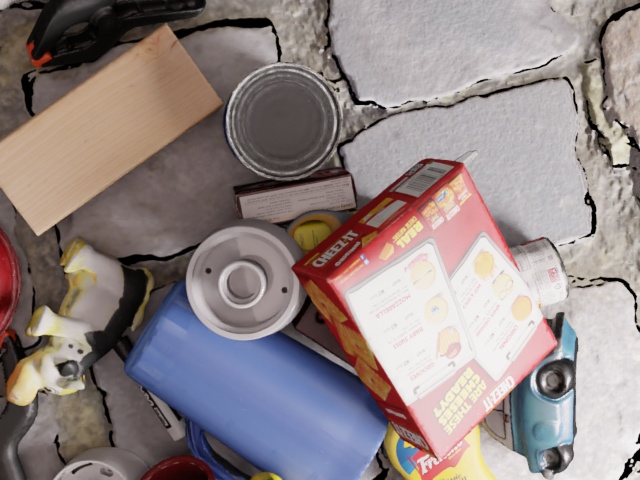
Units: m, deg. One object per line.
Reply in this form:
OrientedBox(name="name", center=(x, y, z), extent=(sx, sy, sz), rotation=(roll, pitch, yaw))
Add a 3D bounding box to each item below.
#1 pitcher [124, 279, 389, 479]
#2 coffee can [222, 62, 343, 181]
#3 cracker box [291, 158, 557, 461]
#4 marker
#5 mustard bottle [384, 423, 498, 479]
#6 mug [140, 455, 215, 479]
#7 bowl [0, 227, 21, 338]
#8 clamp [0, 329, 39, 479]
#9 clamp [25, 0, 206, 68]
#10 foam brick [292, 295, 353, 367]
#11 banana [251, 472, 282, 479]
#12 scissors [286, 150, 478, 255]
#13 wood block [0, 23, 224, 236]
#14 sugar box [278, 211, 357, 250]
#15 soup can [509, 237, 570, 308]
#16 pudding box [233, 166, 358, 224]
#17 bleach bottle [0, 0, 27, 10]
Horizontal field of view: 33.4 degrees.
OrientedBox(name="pitcher", center=(-0.066, 0.152, 1.020), extent=(0.243, 0.145, 0.149), rotation=(33, 65, -5))
OrientedBox(name="coffee can", center=(-0.038, -0.108, 0.983), extent=(0.102, 0.140, 0.103), rotation=(-1, 96, -6))
OrientedBox(name="cracker box", center=(0.096, 0.059, 0.945), extent=(0.164, 0.072, 0.213), rotation=(-40, 117, -18))
OrientedBox(name="marker", center=(-0.169, 0.145, 1.058), extent=(0.020, 0.020, 0.121), rotation=(-32, 98, -2))
OrientedBox(name="mustard bottle", center=(0.118, 0.210, 1.074), extent=(0.096, 0.058, 0.191), rotation=(-22, 97, 2))
OrientedBox(name="mug", center=(-0.114, 0.266, 1.017), extent=(0.117, 0.093, 0.081), rotation=(-3, 140, 26))
OrientedBox(name="bowl", center=(-0.366, 0.040, 0.995), extent=(0.162, 0.055, 0.162), rotation=(0, 88, 2))
OrientedBox(name="clamp", center=(-0.319, 0.193, 1.035), extent=(0.164, 0.036, 0.210), rotation=(20, 91, 1))
OrientedBox(name="clamp", center=(-0.192, -0.211, 0.996), extent=(0.172, 0.039, 0.120), rotation=(-32, 141, 16))
OrientedBox(name="foam brick", center=(0.018, 0.083, 1.054), extent=(0.078, 0.051, 0.053), rotation=(33, 92, -8))
OrientedBox(name="banana", center=(-0.035, 0.284, 0.991), extent=(0.037, 0.069, 0.198), rotation=(-15, 118, 1))
OrientedBox(name="scissors", center=(0.047, -0.031, 0.970), extent=(0.096, 0.016, 0.202), rotation=(38, 88, -5))
OrientedBox(name="wood block", center=(-0.200, -0.103, 0.994), extent=(0.206, 0.090, 0.091), rotation=(-36, 98, -2))
OrientedBox(name="sugar box", center=(-0.007, 0.001, 1.022), extent=(0.176, 0.093, 0.048), rotation=(-7, 94, -6))
OrientedBox(name="soup can", center=(0.187, 0.043, 1.059), extent=(0.102, 0.068, 0.068), rotation=(-19, 97, -4))
OrientedBox(name="pudding box", center=(-0.025, -0.041, 1.017), extent=(0.113, 0.090, 0.039), rotation=(-13, 98, -4))
OrientedBox(name="bleach bottle", center=(-0.246, -0.283, 0.985), extent=(0.251, 0.068, 0.102), rotation=(-19, 97, -2))
